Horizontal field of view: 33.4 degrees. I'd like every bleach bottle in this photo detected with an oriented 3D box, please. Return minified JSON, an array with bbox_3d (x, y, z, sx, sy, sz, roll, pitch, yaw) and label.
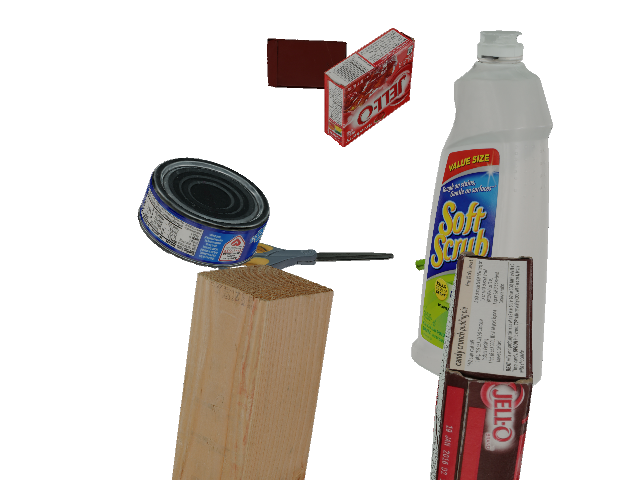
[{"bbox_3d":[0.117,-0.022,0.762,0.067,0.251,0.103,-10,19,-32],"label":"bleach bottle"}]

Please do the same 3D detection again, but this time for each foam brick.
[{"bbox_3d":[-0.015,-0.189,1.145,0.078,0.051,0.053,0,11,-13],"label":"foam brick"}]

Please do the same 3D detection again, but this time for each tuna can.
[{"bbox_3d":[-0.078,-0.020,0.727,0.086,0.034,0.086,18,30,-11],"label":"tuna can"}]

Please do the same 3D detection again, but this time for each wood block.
[{"bbox_3d":[-0.063,0.134,0.958,0.090,0.206,0.090,19,17,38],"label":"wood block"}]

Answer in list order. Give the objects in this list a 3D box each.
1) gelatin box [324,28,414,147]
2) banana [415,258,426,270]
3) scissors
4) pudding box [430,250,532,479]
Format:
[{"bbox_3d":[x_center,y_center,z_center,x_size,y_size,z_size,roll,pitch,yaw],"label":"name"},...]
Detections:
[{"bbox_3d":[0.044,-0.135,0.944,0.089,0.073,0.030,-37,60,-26],"label":"gelatin box"},{"bbox_3d":[0.179,0.060,1.117,0.069,0.037,0.198,-36,39,-8],"label":"banana"},{"bbox_3d":[-0.024,0.025,1.151,0.202,0.016,0.096,5,22,5],"label":"scissors"},{"bbox_3d":[0.071,0.068,0.470,0.039,0.090,0.113,7,26,6],"label":"pudding box"}]
